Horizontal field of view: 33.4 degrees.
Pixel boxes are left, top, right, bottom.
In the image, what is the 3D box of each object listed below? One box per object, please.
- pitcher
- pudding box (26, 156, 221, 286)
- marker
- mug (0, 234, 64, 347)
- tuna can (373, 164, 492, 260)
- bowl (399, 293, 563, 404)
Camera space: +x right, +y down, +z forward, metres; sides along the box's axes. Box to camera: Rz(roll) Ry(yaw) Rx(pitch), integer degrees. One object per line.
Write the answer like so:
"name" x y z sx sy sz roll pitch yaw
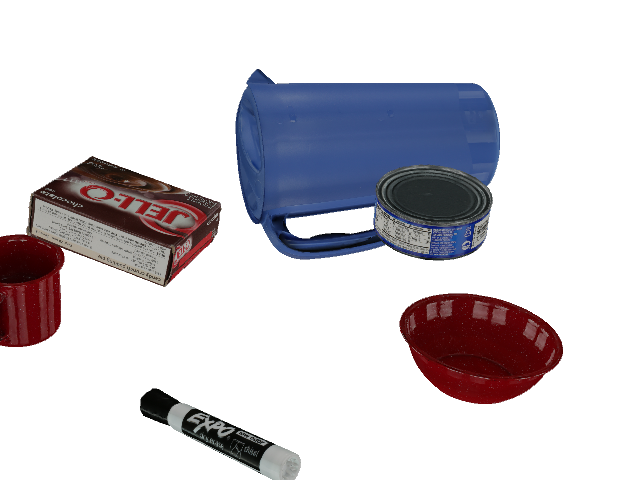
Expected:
"pitcher" 0.045 -0.081 1.024 0.242 0.149 0.145 -5 28 -14
"pudding box" -0.140 -0.016 0.772 0.113 0.039 0.090 18 25 10
"marker" -0.063 0.113 0.628 0.121 0.020 0.020 17 10 37
"mug" -0.303 0.058 1.055 0.093 0.081 0.117 9 32 5
"tuna can" 0.082 -0.021 0.787 0.086 0.034 0.086 2 32 -2
"bowl" 0.156 0.114 1.062 0.162 0.055 0.162 5 26 -3
